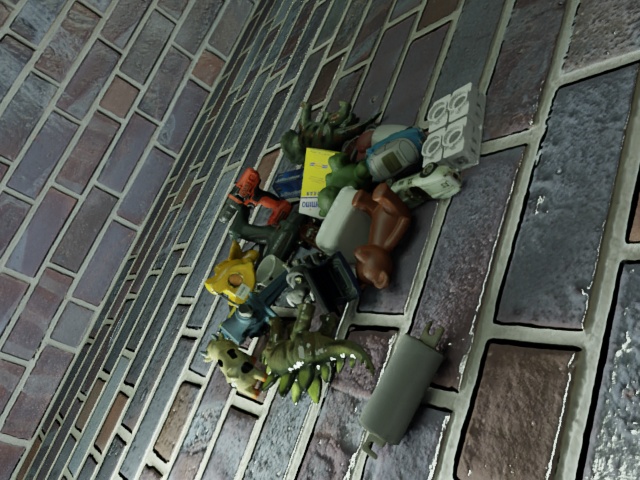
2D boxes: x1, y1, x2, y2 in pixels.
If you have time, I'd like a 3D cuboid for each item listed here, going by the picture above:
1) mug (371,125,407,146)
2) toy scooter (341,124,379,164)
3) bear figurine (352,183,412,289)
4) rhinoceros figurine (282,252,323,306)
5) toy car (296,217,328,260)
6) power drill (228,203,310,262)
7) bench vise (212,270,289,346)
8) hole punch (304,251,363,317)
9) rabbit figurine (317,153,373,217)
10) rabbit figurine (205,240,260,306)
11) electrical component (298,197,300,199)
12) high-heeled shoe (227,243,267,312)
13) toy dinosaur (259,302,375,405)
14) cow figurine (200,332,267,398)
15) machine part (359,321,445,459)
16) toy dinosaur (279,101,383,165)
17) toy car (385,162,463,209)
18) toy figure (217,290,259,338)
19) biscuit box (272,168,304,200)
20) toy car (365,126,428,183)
[{"bbox_3d":[0.182,-0.226,1.278,0.107,0.080,0.109,6,63,49],"label":"mug"},{"bbox_3d":[0.105,-0.215,1.393,0.184,0.075,0.135,-19,48,54],"label":"toy scooter"},{"bbox_3d":[0.111,0.000,1.124,0.120,0.132,0.196,-6,52,61],"label":"bear figurine"},{"bbox_3d":[-0.036,0.093,1.237,0.073,0.112,0.190,-17,7,15],"label":"rhinoceros figurine"},{"bbox_3d":[-0.003,-0.004,1.383,0.089,0.053,0.202,-55,27,-1],"label":"toy car"},{"bbox_3d":[-0.143,-0.039,1.529,0.086,0.207,0.232,43,-112,-75],"label":"power drill"},{"bbox_3d":[-0.134,0.151,1.316,0.129,0.223,0.240,37,74,27],"label":"bench vise"},{"bbox_3d":[0.032,0.088,1.139,0.092,0.142,0.116,-31,-6,5],"label":"hole punch"},{"bbox_3d":[0.040,-0.114,1.304,0.170,0.121,0.159,-45,-22,-46],"label":"rabbit figurine"},{"bbox_3d":[-0.240,0.085,1.447,0.162,0.122,0.173,-67,19,-7],"label":"rabbit figurine"},{"bbox_3d":[-0.035,-0.161,1.590,0.078,0.045,0.102,5,67,57],"label":"electrical component"},{"bbox_3d":[-0.186,0.120,1.563,0.145,0.086,0.248,-7,70,19],"label":"high-heeled shoe"},{"bbox_3d":[-0.027,0.242,1.136,0.471,0.105,0.198,-30,45,54],"label":"toy dinosaur"},{"bbox_3d":[-0.222,0.306,1.347,0.085,0.127,0.195,-56,31,-1],"label":"cow figurine"},{"bbox_3d":[0.136,0.245,0.894,0.243,0.079,0.079,-61,28,-3],"label":"machine part"},{"bbox_3d":[0.012,-0.305,1.593,0.405,0.131,0.192,17,89,56],"label":"toy dinosaur"},{"bbox_3d":[0.205,-0.107,1.128,0.202,0.073,0.056,-18,48,50],"label":"toy car"},{"bbox_3d":[-0.222,0.221,1.480,0.089,0.082,0.180,17,79,59],"label":"toy figure"},{"bbox_3d":[-0.033,-0.165,1.499,0.203,0.059,0.063,-9,42,29],"label":"biscuit box"},{"bbox_3d":[0.170,-0.178,1.197,0.162,0.109,0.103,-27,10,34],"label":"toy car"}]
